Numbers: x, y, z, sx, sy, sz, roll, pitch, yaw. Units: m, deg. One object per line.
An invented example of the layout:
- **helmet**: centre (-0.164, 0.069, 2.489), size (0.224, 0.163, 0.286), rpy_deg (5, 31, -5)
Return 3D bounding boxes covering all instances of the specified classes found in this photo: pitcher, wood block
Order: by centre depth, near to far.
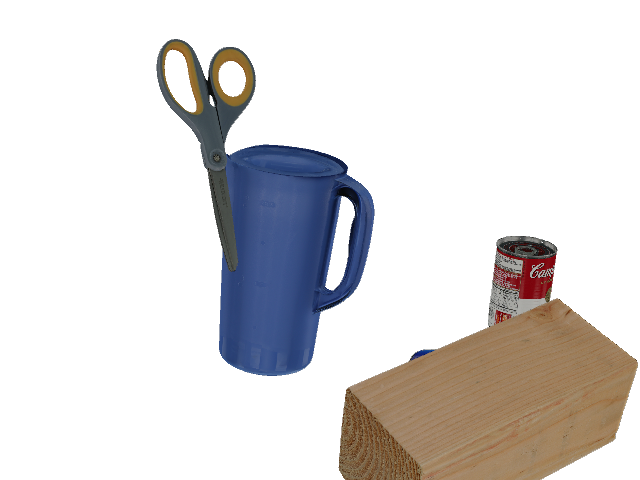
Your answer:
- **wood block**: centre (0.124, 0.132, 0.800), size (0.205, 0.090, 0.091), rpy_deg (-19, 41, -29)
- **pitcher**: centre (-0.039, 0.024, 1.176), size (0.144, 0.243, 0.149), rpy_deg (-1, 19, -21)

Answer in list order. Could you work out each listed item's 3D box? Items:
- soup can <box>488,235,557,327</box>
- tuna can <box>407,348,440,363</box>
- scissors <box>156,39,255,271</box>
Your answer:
- **soup can**: centre (0.228, 0.053, 1.214), size (0.068, 0.102, 0.068), rpy_deg (3, 19, -1)
- **tuna can**: centre (0.117, 0.150, 1.062), size (0.034, 0.086, 0.086), rpy_deg (-7, -4, 34)
- **scissors**: centre (-0.077, -0.082, 0.915), size (0.096, 0.202, 0.016), rpy_deg (-23, 0, -27)
